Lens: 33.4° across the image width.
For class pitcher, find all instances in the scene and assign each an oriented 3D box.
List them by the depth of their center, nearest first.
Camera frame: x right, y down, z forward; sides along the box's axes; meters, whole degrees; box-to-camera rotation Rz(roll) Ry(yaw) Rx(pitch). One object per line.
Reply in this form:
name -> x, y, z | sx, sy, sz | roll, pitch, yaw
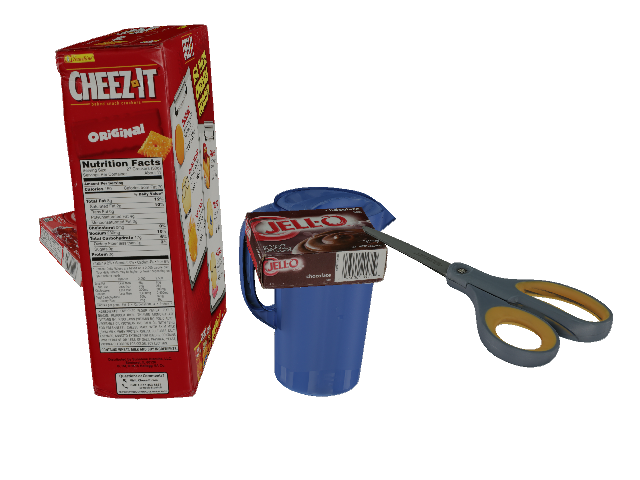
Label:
pitcher -> -0.008, 0.062, 1.304 | 0.149, 0.243, 0.144 | 14, 21, 27

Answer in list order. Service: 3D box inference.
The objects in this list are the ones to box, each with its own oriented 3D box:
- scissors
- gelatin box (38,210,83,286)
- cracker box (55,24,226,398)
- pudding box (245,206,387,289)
scissors -> 0.094, 0.036, 0.722 | 0.202, 0.016, 0.096 | 17, 34, 27
gelatin box -> -0.213, 0.002, 1.007 | 0.073, 0.030, 0.089 | -16, 39, -35
cracker box -> -0.110, -0.026, 0.693 | 0.072, 0.214, 0.164 | -2, 15, 3
pudding box -> -0.006, 0.005, 0.952 | 0.113, 0.039, 0.090 | -1, 27, -13
